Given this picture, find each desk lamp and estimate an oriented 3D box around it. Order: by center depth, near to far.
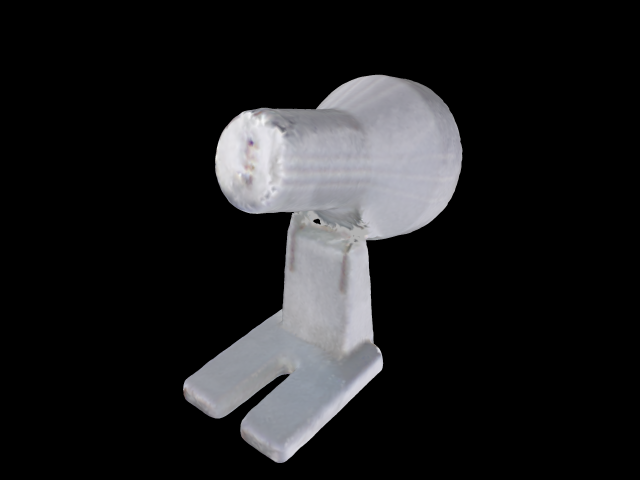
[{"bbox_3d":[0.004,0.001,0.400,0.117,0.214,0.204,19,34,32],"label":"desk lamp"}]
